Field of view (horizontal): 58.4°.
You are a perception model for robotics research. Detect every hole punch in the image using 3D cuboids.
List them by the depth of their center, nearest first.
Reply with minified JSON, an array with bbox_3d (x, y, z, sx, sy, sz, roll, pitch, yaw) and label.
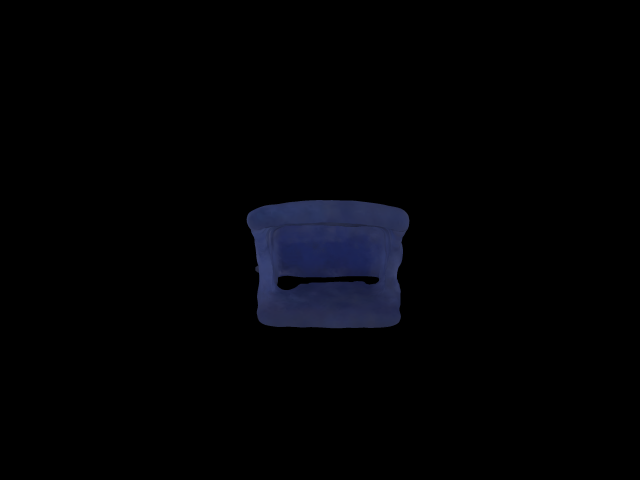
[{"bbox_3d":[0.004,0.001,0.400,0.108,0.091,0.101,0,25,0],"label":"hole punch"}]
